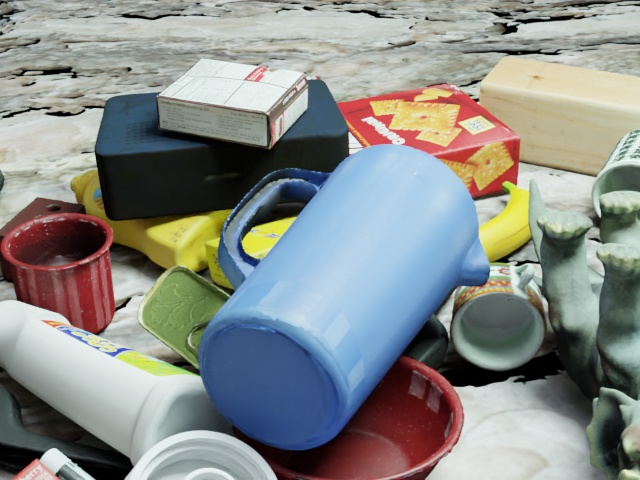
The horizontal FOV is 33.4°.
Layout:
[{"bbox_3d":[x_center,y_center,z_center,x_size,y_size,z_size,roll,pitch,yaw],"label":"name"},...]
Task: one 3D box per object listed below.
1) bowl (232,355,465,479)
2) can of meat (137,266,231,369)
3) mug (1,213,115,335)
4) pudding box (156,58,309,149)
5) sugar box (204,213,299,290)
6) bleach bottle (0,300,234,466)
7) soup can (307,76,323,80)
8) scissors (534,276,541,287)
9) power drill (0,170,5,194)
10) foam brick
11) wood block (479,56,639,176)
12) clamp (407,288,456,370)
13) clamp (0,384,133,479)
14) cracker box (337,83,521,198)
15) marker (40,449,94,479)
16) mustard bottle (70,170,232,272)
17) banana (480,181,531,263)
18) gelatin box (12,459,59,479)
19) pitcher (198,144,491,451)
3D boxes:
[{"bbox_3d":[0.019,0.140,0.750,0.162,0.055,0.162,-1,27,0],"label":"bowl"},{"bbox_3d":[-0.078,0.076,0.825,0.102,0.083,0.057,29,78,40],"label":"can of meat"},{"bbox_3d":[-0.218,0.028,0.923,0.093,0.081,0.117,3,31,6],"label":"mug"},{"bbox_3d":[-0.078,-0.124,0.958,0.114,0.039,0.090,10,36,20],"label":"pudding box"},{"bbox_3d":[-0.007,0.001,0.980,0.176,0.048,0.093,-21,18,-28],"label":"sugar box"},{"bbox_3d":[-0.183,0.097,0.802,0.251,0.068,0.102,19,0,32],"label":"bleach bottle"},{"bbox_3d":[-0.047,-0.153,1.241,0.102,0.068,0.068,-6,31,-8],"label":"soup can"},{"bbox_3d":[0.231,0.067,0.912,0.202,0.016,0.096,16,34,27],"label":"scissors"},{"bbox_3d":[-0.417,-0.027,1.043,0.187,0.057,0.184,1,31,2],"label":"power drill"},{"bbox_3d":[-0.257,0.002,0.998,0.053,0.051,0.078,9,32,15],"label":"foam brick"},{"bbox_3d":[0.287,-0.133,1.180,0.206,0.090,0.090,14,34,23],"label":"wood block"},{"bbox_3d":[0.055,0.069,0.893,0.120,0.039,0.171,-6,26,12],"label":"clamp"},{"bbox_3d":[-0.236,0.148,0.764,0.164,0.036,0.210,-18,38,-29],"label":"clamp"},{"bbox_3d":[0.081,-0.098,1.140,0.213,0.072,0.164,-12,32,-16],"label":"cracker box"},{"bbox_3d":[-0.135,0.178,0.697,0.121,0.020,0.020,32,41,17],"label":"marker"},{"bbox_3d":[-0.174,-0.029,1.042,0.192,0.058,0.096,21,41,32],"label":"mustard bottle"},{"bbox_3d":[0.161,-0.006,1.022,0.070,0.037,0.197,4,25,41],"label":"banana"},{"bbox_3d":[-0.184,0.192,0.664,0.073,0.030,0.089,38,48,14],"label":"gelatin box"},{"bbox_3d":[0.007,0.032,0.760,0.149,0.145,0.242,-15,19,33],"label":"pitcher"}]
